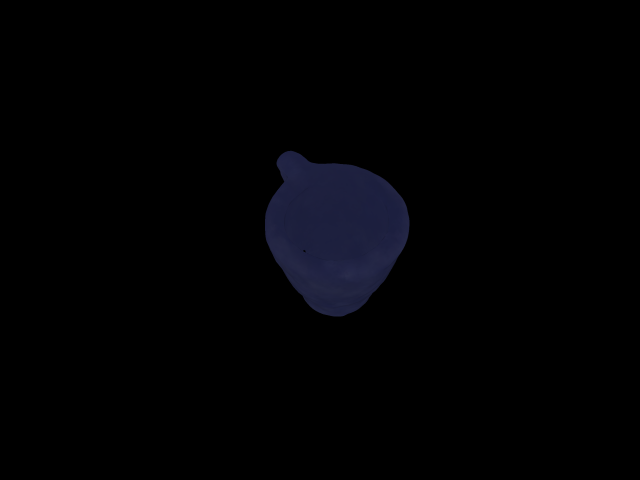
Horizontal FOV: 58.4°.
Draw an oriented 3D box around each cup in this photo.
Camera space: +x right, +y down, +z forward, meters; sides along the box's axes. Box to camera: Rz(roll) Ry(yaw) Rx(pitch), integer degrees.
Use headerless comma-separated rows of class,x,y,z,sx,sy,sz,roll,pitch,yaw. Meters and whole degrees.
cup,0.004,0.001,0.400,0.092,0.095,0.117,-26,58,-18
